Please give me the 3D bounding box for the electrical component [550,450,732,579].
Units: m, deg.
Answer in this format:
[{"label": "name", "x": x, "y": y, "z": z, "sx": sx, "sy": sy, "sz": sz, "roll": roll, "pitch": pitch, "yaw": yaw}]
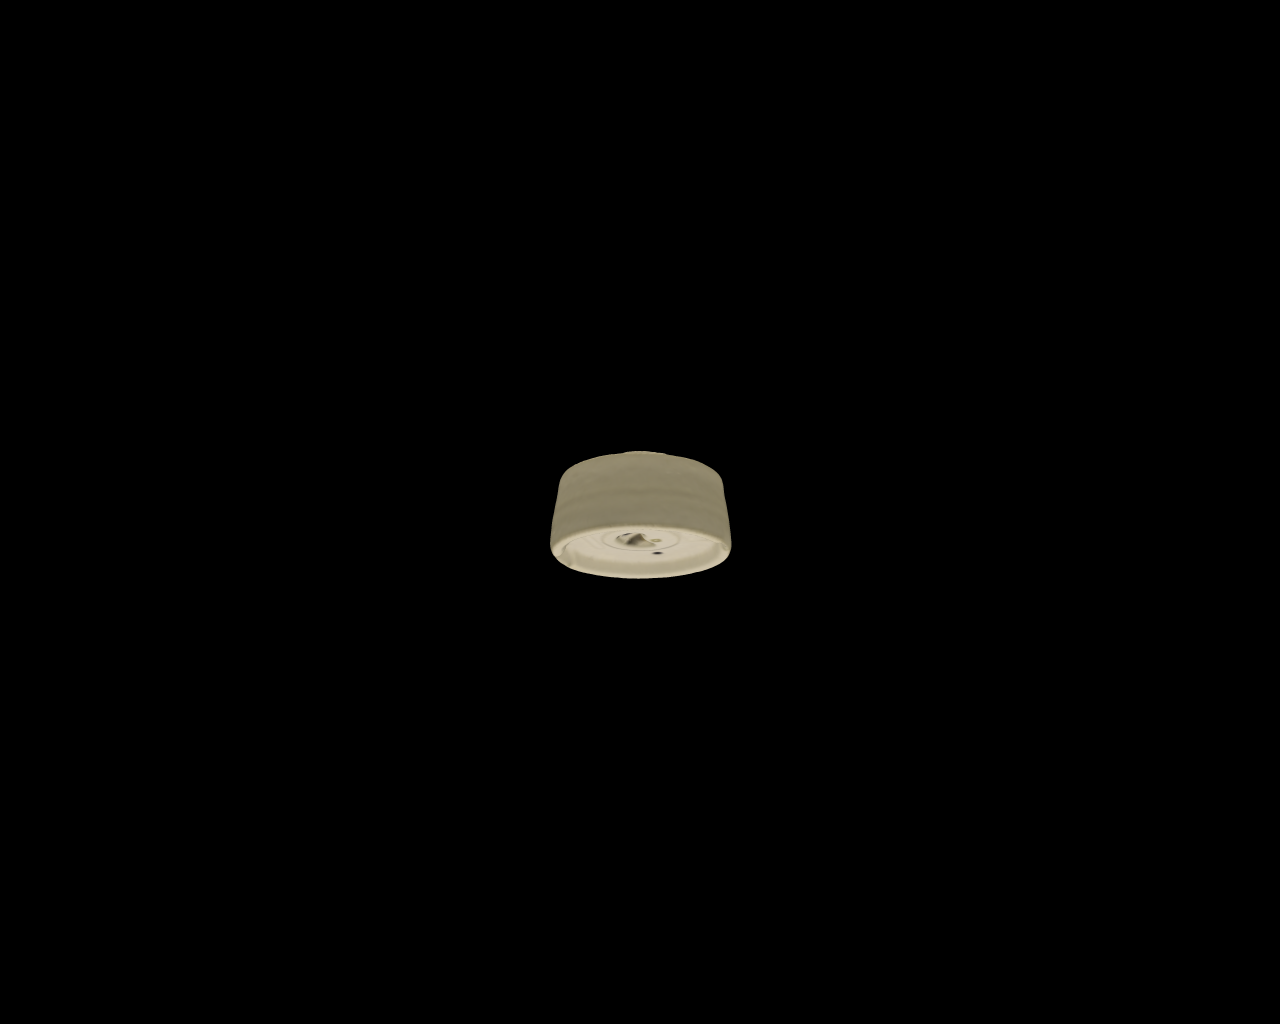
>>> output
[{"label": "electrical component", "x": 0.001, "y": -0.003, "z": 0.650, "sx": 0.108, "sy": 0.060, "sz": 0.108, "roll": 0, "pitch": -19, "yaw": 0}]
